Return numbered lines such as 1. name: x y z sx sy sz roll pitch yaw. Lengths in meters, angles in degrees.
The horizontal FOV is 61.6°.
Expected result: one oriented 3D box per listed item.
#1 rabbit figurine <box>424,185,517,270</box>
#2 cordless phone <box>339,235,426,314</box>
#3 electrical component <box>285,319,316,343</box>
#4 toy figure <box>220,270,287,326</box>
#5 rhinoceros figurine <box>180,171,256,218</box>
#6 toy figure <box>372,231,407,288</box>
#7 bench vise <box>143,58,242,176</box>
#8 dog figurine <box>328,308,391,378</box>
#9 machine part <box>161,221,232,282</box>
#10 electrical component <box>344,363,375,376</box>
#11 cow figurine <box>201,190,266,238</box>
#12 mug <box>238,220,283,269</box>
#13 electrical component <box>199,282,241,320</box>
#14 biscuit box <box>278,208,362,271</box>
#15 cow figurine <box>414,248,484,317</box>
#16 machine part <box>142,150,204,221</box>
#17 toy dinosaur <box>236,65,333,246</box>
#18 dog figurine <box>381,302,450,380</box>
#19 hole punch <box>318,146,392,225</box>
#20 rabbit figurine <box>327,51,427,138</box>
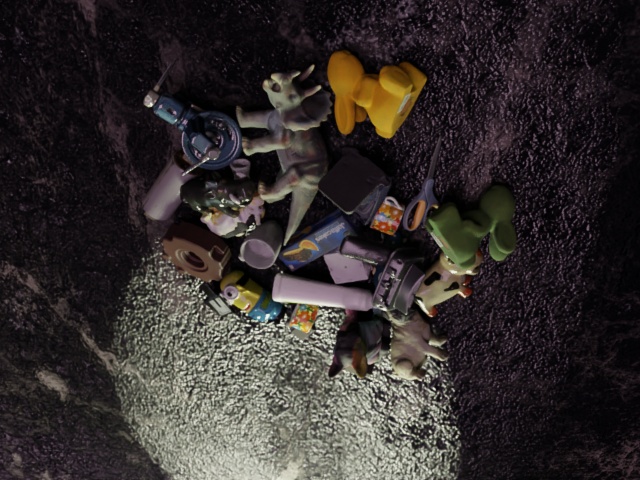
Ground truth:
1. rabbit figurine: 0.315 -0.033 1.045 0.170 0.121 0.159 -36 76 0
2. cordless phone: 0.120 0.071 1.144 0.184 0.089 0.146 17 115 -6
3. electrical component: -0.043 0.231 1.401 0.094 0.021 0.063 40 124 -10
4. toy figure: -0.169 0.145 1.348 0.180 0.089 0.082 31 112 -15
5. rhinoceros figurine: -0.210 -0.102 1.129 0.191 0.073 0.112 3 155 34
6. toy figure: 0.157 0.051 1.204 0.064 0.058 0.154 -5 124 -16
7. bench vise: -0.239 -0.215 1.047 0.129 0.241 0.223 -42 120 6
8. dog figurine: 0.092 0.260 1.263 0.109 0.219 0.191 -3 121 22
9. machine part: -0.297 0.032 1.293 0.179 0.056 0.179 16 144 12
10. electrical component: 0.093 0.318 1.402 0.102 0.045 0.078 16 133 4
11. cow figurine: -0.179 -0.054 1.225 0.167 0.068 0.098 -16 122 29
12. mug: -0.132 0.008 1.228 0.109 0.107 0.080 -30 110 34
13. electrical component: -0.262 0.147 1.394 0.075 0.048 0.119 -28 111 29
14. biscuit box: -0.002 -0.004 1.211 0.203 0.059 0.062 -30 110 30
15. cow figurine: 0.271 0.072 1.171 0.127 0.085 0.195 38 126 -18
16. machine part: -0.335 -0.121 1.220 0.079 0.079 0.243 38 124 -10
17. toy dinosaur: -0.047 -0.173 1.081 0.192 0.131 0.404 -15 132 3
18. dog figurine: 0.190 0.225 1.277 0.172 0.121 0.190 -44 98 9
19. hole punch: 0.077 -0.106 1.088 0.116 0.142 0.092 -47 146 3
20. rabbit figurine: 0.087 -0.277 0.991 0.173 0.122 0.162 34 136 8
